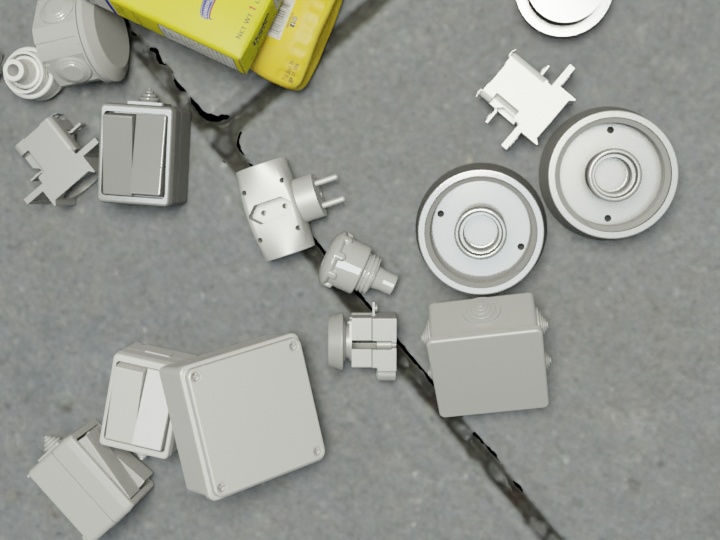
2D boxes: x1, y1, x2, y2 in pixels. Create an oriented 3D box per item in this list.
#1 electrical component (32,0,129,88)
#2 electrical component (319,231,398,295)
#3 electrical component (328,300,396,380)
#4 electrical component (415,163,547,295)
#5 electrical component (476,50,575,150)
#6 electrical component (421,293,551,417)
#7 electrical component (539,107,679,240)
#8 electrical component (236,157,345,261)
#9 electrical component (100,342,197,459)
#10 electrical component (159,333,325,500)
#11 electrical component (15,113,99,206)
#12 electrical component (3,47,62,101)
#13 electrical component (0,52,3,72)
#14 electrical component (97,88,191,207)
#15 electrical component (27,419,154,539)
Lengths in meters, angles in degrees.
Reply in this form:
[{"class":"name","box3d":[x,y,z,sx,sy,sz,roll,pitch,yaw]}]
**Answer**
[{"class":"electrical component","box3d":[-0.223,-0.188,0.869,0.051,0.080,0.080,-9,95,13]},{"class":"electrical component","box3d":[0.000,0.000,0.881,0.062,0.048,0.048,25,99,-3]},{"class":"electrical component","box3d":[0.002,0.059,0.887,0.055,0.048,0.066,0,97,0]},{"class":"electrical component","box3d":[0.096,-0.031,0.857,0.108,0.060,0.108,1,96,7]},{"class":"electrical component","box3d":[0.131,-0.136,0.851,0.064,0.042,0.081,41,99,2]},{"class":"electrical component","box3d":[0.101,0.067,0.856,0.100,0.048,0.099,-7,131,7]},{"class":"electrical component","box3d":[0.196,-0.075,0.840,0.108,0.060,0.108,1,96,7]},{"class":"electrical component","box3d":[-0.052,-0.055,0.881,0.079,0.043,0.077,-18,94,8]},{"class":"electrical component","box3d":[-0.179,0.116,0.906,0.062,0.061,0.096,12,97,5]},{"class":"electrical component","box3d":[-0.095,0.116,0.873,0.109,0.056,0.108,-16,96,-33]},{"class":"electrical component","box3d":[-0.250,-0.092,0.902,0.081,0.042,0.063,-39,87,9]},{"class":"electrical component","box3d":[-0.273,-0.162,0.886,0.043,0.062,0.043,1,96,7]},{"class":"electrical component","box3d":[-0.338,-0.184,0.901,0.081,0.043,0.043,30,99,3]},{"class":"electrical component","box3d":[-0.178,-0.101,0.882,0.062,0.061,0.096,5,97,6]},{"class":"electrical component","box3d":[-0.230,0.172,0.918,0.061,0.062,0.096,-42,90,9]}]
